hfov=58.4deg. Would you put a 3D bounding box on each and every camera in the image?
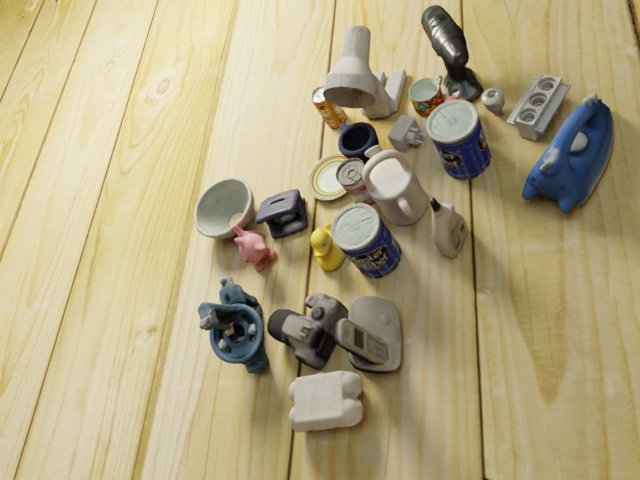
[{"bbox_3d":[-0.036,0.169,1.161,0.136,0.101,0.143,16,72,33],"label":"camera"}]

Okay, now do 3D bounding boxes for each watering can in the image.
[{"bbox_3d":[0.142,-0.121,1.172,0.101,0.195,0.172,-48,53,-4],"label":"watering can"}]

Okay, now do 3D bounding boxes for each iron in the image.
[{"bbox_3d":[0.475,-0.187,1.069,0.118,0.142,0.258,25,77,35],"label":"iron"}]

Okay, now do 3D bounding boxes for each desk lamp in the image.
[{"bbox_3d":[0.101,-0.373,1.322,0.117,0.214,0.203,3,65,29],"label":"desk lamp"}]

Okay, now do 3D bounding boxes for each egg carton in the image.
[{"bbox_3d":[0.011,0.305,1.081,0.150,0.070,0.107,-15,58,20],"label":"egg carton"}]

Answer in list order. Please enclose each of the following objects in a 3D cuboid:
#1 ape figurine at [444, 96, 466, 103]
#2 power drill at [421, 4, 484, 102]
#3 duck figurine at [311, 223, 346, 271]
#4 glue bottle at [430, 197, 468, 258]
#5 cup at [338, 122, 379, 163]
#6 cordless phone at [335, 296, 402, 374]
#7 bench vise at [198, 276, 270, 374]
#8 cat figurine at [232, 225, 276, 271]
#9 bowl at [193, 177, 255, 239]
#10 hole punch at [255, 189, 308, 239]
[{"bbox_3d":[0.297,-0.280,1.245,0.078,0.092,0.076,-45,53,-2],"label":"ape figurine"},{"bbox_3d":[0.289,-0.395,1.240,0.075,0.209,0.229,-25,55,13],"label":"power drill"},{"bbox_3d":[0.011,0.004,1.238,0.077,0.086,0.104,-5,61,25],"label":"duck figurine"},{"bbox_3d":[0.237,-0.034,1.088,0.037,0.174,0.078,20,74,34],"label":"glue bottle"},{"bbox_3d":[0.091,-0.215,1.314,0.091,0.095,0.117,-41,53,1],"label":"cup"},{"bbox_3d":[0.081,0.159,1.053,0.094,0.186,0.147,-13,58,21],"label":"cordless phone"},{"bbox_3d":[-0.197,0.161,1.174,0.121,0.220,0.206,-42,53,1],"label":"bench vise"},{"bbox_3d":[-0.158,0.010,1.304,0.067,0.118,0.127,-43,53,0],"label":"cat figurine"},{"bbox_3d":[-0.222,-0.067,1.408,0.167,0.075,0.167,-12,58,21],"label":"bowl"},{"bbox_3d":[-0.093,-0.071,1.332,0.108,0.091,0.101,-18,56,18],"label":"hole punch"}]
